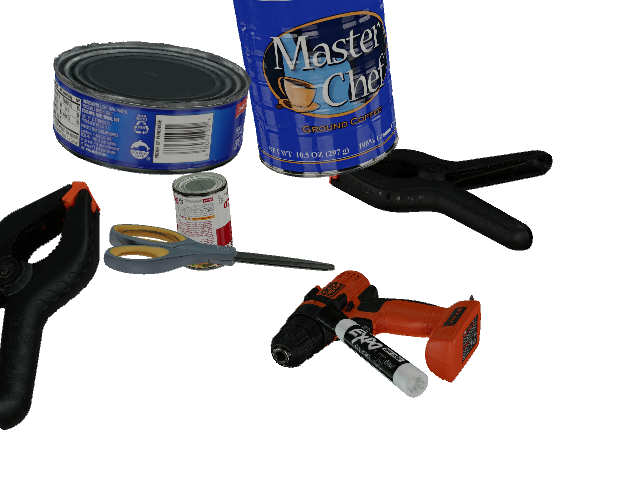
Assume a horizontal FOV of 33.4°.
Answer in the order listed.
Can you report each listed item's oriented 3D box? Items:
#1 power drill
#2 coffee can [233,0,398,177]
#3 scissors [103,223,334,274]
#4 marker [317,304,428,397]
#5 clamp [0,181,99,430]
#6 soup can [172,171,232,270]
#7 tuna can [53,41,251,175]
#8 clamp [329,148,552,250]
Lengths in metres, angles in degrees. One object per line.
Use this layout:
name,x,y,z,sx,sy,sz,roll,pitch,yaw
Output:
power drill,0.061,0.093,1.113,0.188,0.057,0.184,11,28,24
coffee can,-0.003,-0.129,0.739,0.103,0.140,0.103,-7,30,4
scissors,-0.097,0.018,0.917,0.202,0.016,0.096,12,22,15
marker,0.033,0.074,0.749,0.020,0.020,0.121,0,20,-32
clamp,-0.204,0.031,0.673,0.120,0.171,0.039,14,-36,13
soup can,-0.143,-0.024,1.293,0.068,0.102,0.068,-2,27,1
tuna can,-0.075,-0.060,0.474,0.086,0.034,0.086,7,25,-3
clamp,0.113,-0.056,0.998,0.210,0.036,0.164,13,32,20
